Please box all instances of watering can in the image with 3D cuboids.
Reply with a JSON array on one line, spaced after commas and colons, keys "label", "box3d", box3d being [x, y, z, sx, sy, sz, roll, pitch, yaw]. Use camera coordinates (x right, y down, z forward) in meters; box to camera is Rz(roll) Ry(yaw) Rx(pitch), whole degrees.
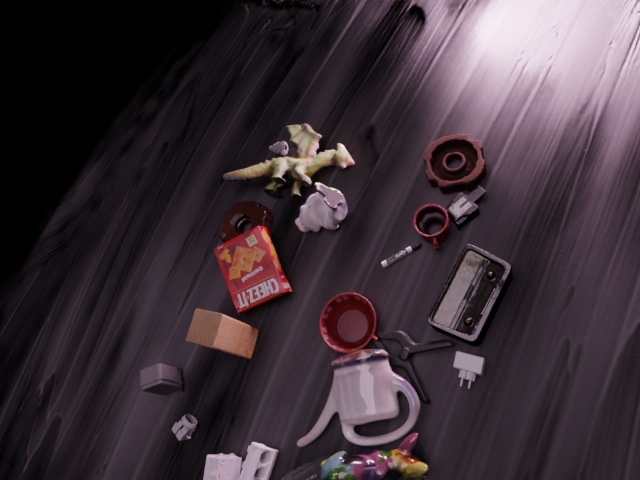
[{"label": "watering can", "box3d": [0.076, 0.397, 1.285, 0.345, 0.103, 0.228, -18, 68, 23]}]

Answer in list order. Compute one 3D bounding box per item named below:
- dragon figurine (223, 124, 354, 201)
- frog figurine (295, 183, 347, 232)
[{"label": "dragon figurine", "box3d": [-0.095, -0.263, 1.640, 0.411, 0.120, 0.247, 13, 67, 17]}, {"label": "frog figurine", "box3d": [0.005, -0.077, 1.540, 0.139, 0.124, 0.156, 46, 127, 23]}]
